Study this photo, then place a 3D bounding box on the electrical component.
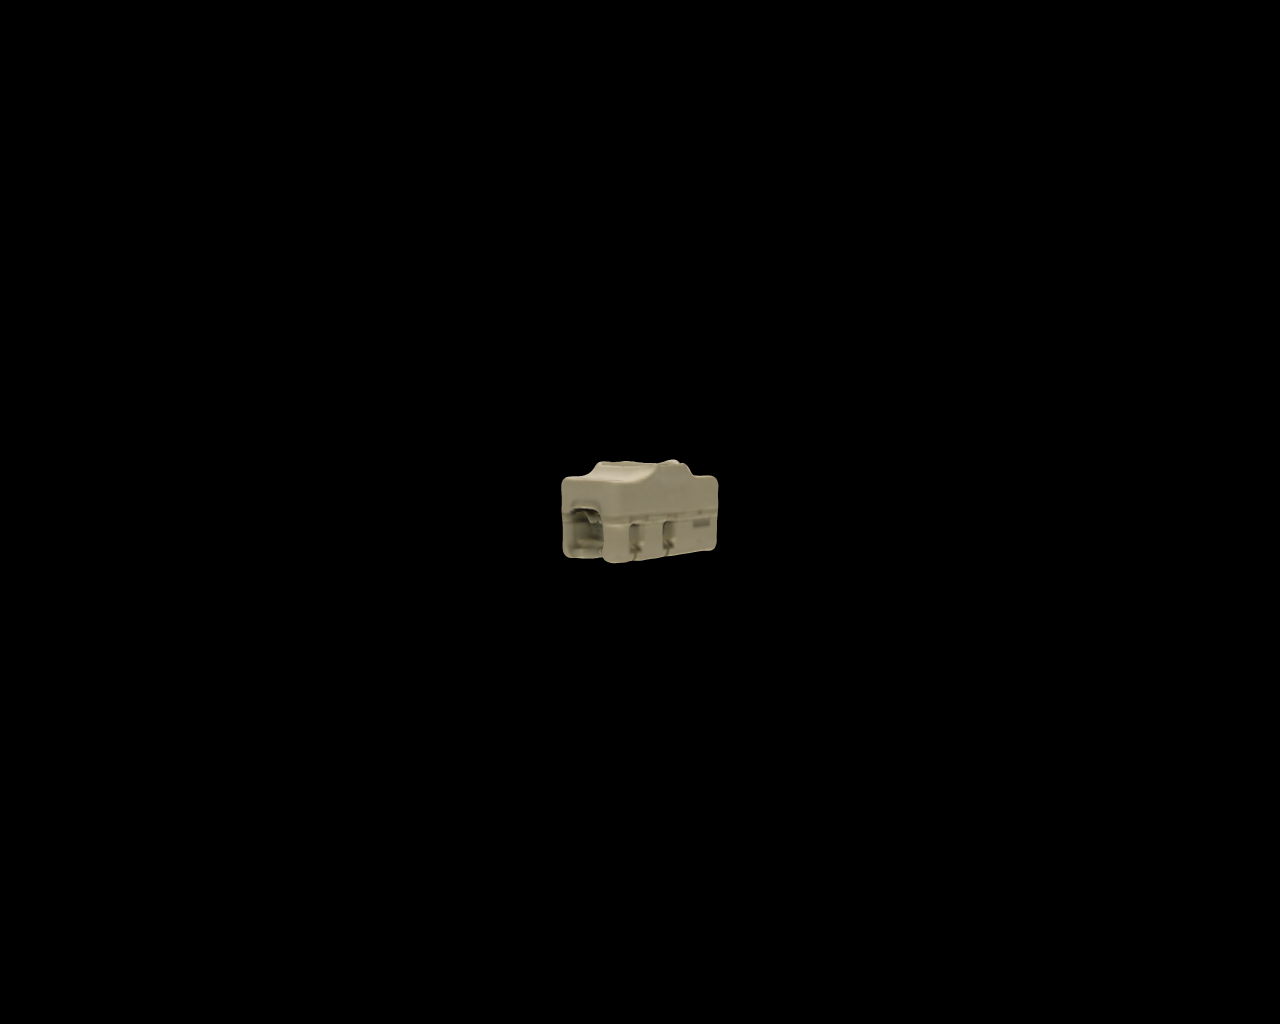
[{"bbox_3d":[0.001,-0.003,0.650,0.089,0.055,0.050,-4,6,-43],"label":"electrical component"}]
